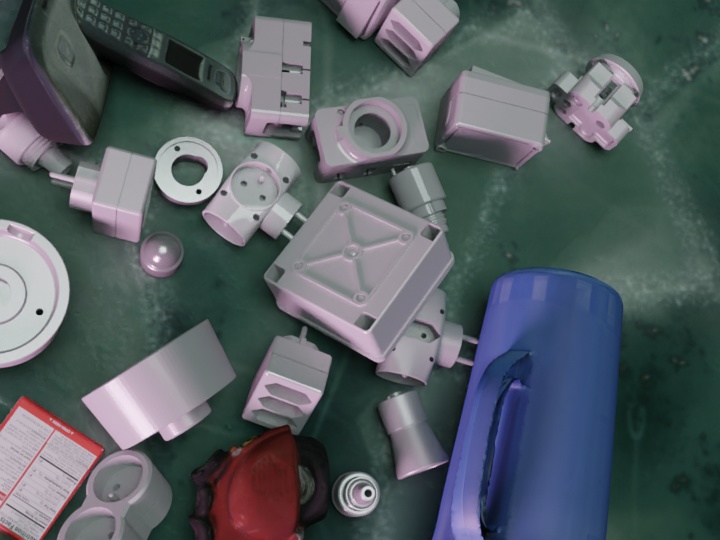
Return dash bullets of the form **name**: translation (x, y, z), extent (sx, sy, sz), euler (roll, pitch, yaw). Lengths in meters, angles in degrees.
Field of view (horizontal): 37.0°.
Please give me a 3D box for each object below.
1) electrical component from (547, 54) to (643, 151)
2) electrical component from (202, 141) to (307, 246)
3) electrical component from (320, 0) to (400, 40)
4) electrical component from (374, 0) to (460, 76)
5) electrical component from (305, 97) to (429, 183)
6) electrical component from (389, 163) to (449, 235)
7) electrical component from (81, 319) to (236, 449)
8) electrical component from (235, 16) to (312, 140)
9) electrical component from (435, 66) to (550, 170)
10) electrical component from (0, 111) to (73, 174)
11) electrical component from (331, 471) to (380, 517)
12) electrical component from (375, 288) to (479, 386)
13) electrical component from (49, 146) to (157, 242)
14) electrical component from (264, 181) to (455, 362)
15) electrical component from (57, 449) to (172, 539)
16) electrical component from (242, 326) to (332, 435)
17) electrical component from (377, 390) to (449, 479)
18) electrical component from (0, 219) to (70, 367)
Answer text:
- **electrical component**: translation (0.215, -0.155, 0.960), extent (0.078, 0.058, 0.057), euler (43, 74, -1)
- **electrical component**: translation (-0.073, -0.051, 0.873), extent (0.079, 0.044, 0.077), euler (37, 72, -3)
- **electrical component**: translation (0.006, -0.247, 0.910), extent (0.062, 0.096, 0.061), euler (43, 72, -1)
- **electrical component**: translation (0.060, -0.219, 0.933), extent (0.047, 0.066, 0.076), euler (44, 71, -1)
- **electrical component**: translation (0.006, -0.110, 0.900), extent (0.089, 0.056, 0.050), euler (-10, 80, -16)
- **electrical component**: translation (0.054, -0.054, 0.907), extent (0.040, 0.040, 0.078), euler (-21, 84, -17)
- **electrical component**: translation (-0.142, 0.090, 0.794), extent (0.108, 0.108, 0.060), euler (-33, 93, -18)
- **electrical component**: translation (-0.073, -0.160, 0.895), extent (0.056, 0.050, 0.089), euler (4, 76, -13)
- **electrical component**: translation (0.121, -0.131, 0.929), extent (0.096, 0.062, 0.061), euler (12, 75, -10)
- **electrical component**: translation (-0.253, -0.098, 0.841), extent (0.062, 0.043, 0.043), euler (43, 72, -2)
- **electrical component**: translation (-0.001, 0.173, 0.830), extent (0.035, 0.061, 0.035), euler (3, 77, -13)
- **electrical component**: translation (0.059, 0.057, 0.880), extent (0.079, 0.043, 0.077), euler (16, 74, -9)
- **electrical component**: translation (-0.200, -0.061, 0.825), extent (0.076, 0.083, 0.047), euler (14, 74, -10)
- **electrical component**: translation (0.000, 0.000, 0.850), extent (0.109, 0.056, 0.108), euler (27, 69, 28)
- **electrical component**: translation (-0.179, 0.207, 0.779), extent (0.052, 0.073, 0.138), euler (4, 51, 25)
- **electrical component**: translation (-0.053, 0.077, 0.842), extent (0.047, 0.065, 0.076), euler (22, 44, -8)
- **electrical component**: translation (0.040, 0.129, 0.861), extent (0.044, 0.044, 0.065), euler (-17, 77, -17)
- **electrical component**: translation (-0.271, 0.022, 0.800), extent (0.108, 0.060, 0.108), euler (3, 76, -12)
